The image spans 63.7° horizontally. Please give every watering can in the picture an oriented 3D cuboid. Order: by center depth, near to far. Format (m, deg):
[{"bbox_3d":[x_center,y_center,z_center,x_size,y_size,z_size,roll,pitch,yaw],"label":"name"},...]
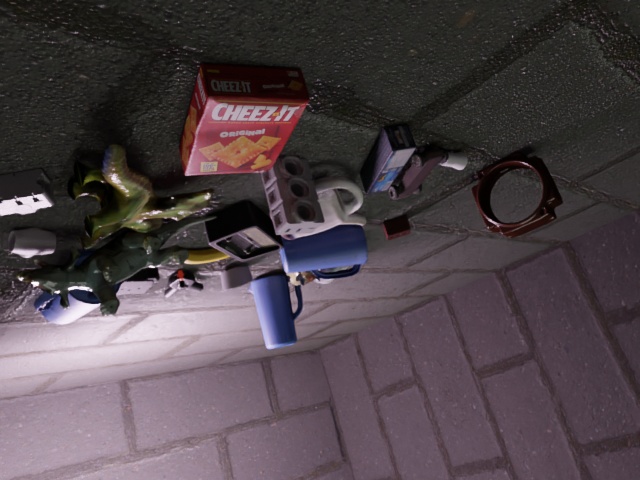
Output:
[{"bbox_3d":[0.004,-0.064,1.266,0.224,0.105,0.343,-18,161,8],"label":"watering can"}]

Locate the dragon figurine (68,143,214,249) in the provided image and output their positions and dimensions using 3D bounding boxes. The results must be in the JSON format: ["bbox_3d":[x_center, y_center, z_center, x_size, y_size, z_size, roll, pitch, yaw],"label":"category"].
[{"bbox_3d":[-0.311,-0.082,0.939,0.244,0.123,0.405,-10,171,-37],"label":"dragon figurine"}]

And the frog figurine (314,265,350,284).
[{"bbox_3d":[0.046,0.087,1.715,0.159,0.125,0.134,10,130,-29],"label":"frog figurine"}]
